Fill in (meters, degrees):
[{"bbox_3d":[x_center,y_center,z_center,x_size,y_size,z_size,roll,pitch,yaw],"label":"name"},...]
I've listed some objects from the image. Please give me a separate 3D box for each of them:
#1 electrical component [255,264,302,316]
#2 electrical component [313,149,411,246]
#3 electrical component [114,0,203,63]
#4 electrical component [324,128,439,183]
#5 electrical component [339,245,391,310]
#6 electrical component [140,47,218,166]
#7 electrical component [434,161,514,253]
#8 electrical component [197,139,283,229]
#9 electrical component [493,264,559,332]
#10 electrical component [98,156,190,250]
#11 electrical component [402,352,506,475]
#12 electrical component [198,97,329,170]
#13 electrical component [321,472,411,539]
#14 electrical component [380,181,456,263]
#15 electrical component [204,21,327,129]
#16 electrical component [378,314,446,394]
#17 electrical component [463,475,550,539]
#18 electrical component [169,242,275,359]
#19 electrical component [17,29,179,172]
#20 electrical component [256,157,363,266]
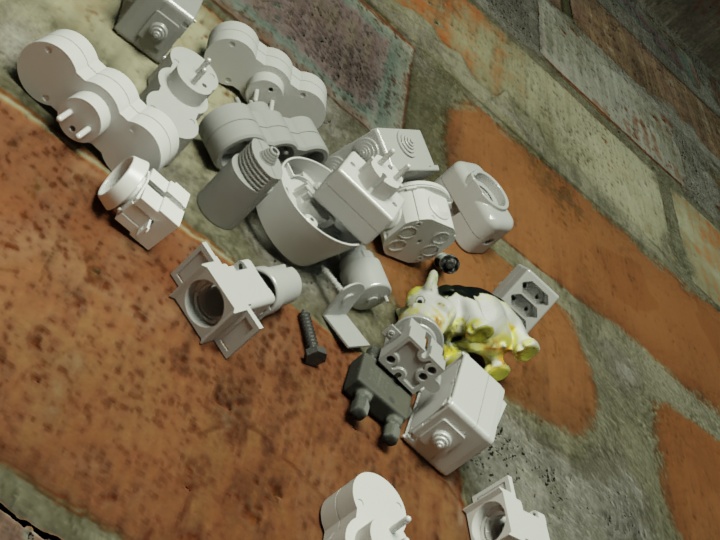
[{"bbox_3d":[-0.073,0.015,0.879,0.040,0.040,0.046,54,25,9],"label":"electrical component"},{"bbox_3d":[0.012,-0.074,0.940,0.066,0.077,0.047,43,30,-7],"label":"electrical component"},{"bbox_3d":[-0.188,-0.244,1.004,0.061,0.062,0.096,36,32,-21],"label":"electrical component"},{"bbox_3d":[0.016,-0.102,1.073,0.100,0.100,0.048,-8,74,-56],"label":"electrical component"},{"bbox_3d":[0.000,0.000,0.990,0.040,0.040,0.078,13,45,-45],"label":"electrical component"},{"bbox_3d":[-0.154,-0.155,0.933,0.052,0.074,0.138,37,32,-20],"label":"electrical component"},{"bbox_3d":[0.129,-0.074,1.226,0.054,0.059,0.095,2,53,-52],"label":"electrical component"},{"bbox_3d":[-0.097,-0.076,0.910,0.043,0.081,0.043,33,33,-25],"label":"electrical component"},{"bbox_3d":[0.165,0.032,1.153,0.047,0.065,0.076,41,1,-13],"label":"electrical component"},{"bbox_3d":[-0.168,-0.054,0.829,0.055,0.048,0.066,43,30,-25],"label":"electrical component"},{"bbox_3d":[0.083,0.130,0.928,0.061,0.062,0.096,43,30,-10],"label":"electrical component"},{"bbox_3d":[-0.095,-0.132,1.005,0.138,0.052,0.073,2,53,-52],"label":"electrical component"},{"bbox_3d":[0.009,0.195,0.743,0.052,0.074,0.138,37,32,-19],"label":"electrical component"},{"bbox_3d":[0.055,-0.048,1.080,0.080,0.080,0.051,21,45,-39],"label":"electrical component"},{"bbox_3d":[-0.093,-0.181,1.064,0.138,0.052,0.073,33,33,-24],"label":"electrical component"},{"bbox_3d":[0.047,0.069,0.932,0.066,0.048,0.055,45,24,-12],"label":"electrical component"},{"bbox_3d":[0.126,0.220,0.900,0.064,0.042,0.081,30,35,-32],"label":"electrical component"},{"bbox_3d":[-0.103,0.021,0.829,0.081,0.042,0.064,56,30,11],"label":"electrical component"},{"bbox_3d":[-0.211,-0.123,0.842,0.138,0.052,0.073,44,30,-9],"label":"electrical component"},{"bbox_3d":[-0.045,-0.053,0.963,0.099,0.064,0.099,43,31,-34],"label":"electrical component"}]
